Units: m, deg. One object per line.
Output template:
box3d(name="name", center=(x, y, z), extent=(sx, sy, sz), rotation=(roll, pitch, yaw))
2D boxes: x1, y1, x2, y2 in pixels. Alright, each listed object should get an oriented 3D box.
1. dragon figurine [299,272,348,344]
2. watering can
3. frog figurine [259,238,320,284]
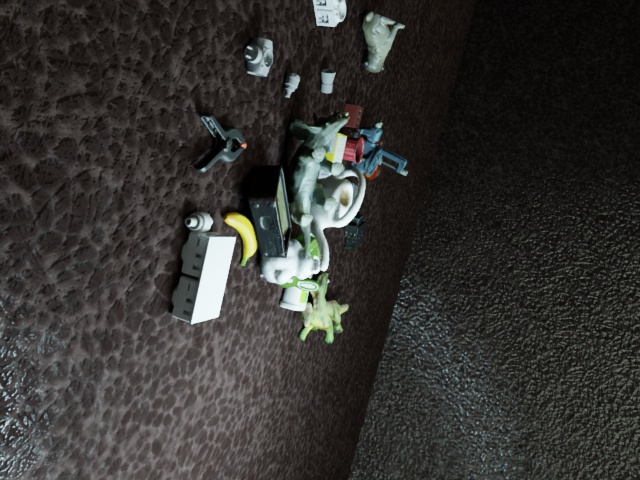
box3d(name="dragon figurine", center=(0.024, 0.233, 1.901), extent=(0.416, 0.122, 0.239), rotation=(-37, 134, -60))
box3d(name="watering can", center=(0.005, -0.076, 1.504), extent=(0.102, 0.224, 0.354), rotation=(50, 56, -43))
box3d(name="frog figurine", center=(-0.084, 0.064, 1.433), extent=(0.120, 0.160, 0.140), rotation=(78, 33, -47))
